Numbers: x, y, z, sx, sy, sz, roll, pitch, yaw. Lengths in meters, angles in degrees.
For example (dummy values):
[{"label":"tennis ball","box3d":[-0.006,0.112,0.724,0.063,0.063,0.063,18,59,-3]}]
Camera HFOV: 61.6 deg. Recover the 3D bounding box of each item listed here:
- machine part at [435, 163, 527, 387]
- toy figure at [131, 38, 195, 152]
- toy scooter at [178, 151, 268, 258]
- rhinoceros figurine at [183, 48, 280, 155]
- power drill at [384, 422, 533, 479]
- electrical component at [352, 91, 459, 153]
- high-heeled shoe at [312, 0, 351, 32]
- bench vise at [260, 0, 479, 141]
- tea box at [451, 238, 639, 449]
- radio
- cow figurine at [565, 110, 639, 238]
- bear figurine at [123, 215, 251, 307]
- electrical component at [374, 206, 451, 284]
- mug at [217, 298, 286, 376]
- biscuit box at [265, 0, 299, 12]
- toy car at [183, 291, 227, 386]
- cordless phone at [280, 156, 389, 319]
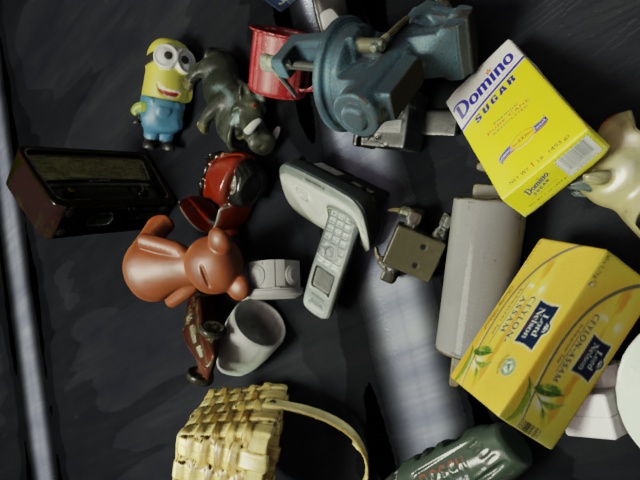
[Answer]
[{"label":"machine part","box3d":[0.172,0.040,0.574,0.079,0.079,0.243,9,95,36]},{"label":"toy figure","box3d":[-0.260,-0.240,0.887,0.089,0.082,0.180,22,105,33]},{"label":"toy scooter","box3d":[-0.156,-0.061,0.811,0.135,0.075,0.183,34,120,28]},{"label":"rhinoceros figurine","box3d":[-0.127,-0.200,0.800,0.112,0.073,0.190,-37,68,19]},{"label":"power drill","box3d":[0.167,0.324,0.585,0.232,0.086,0.207,-50,56,22]},{"label":"electrical component","box3d":[0.102,-0.141,0.643,0.119,0.047,0.074,15,100,37]},{"label":"high-heeled shoe","box3d":[0.056,-0.343,0.681,0.145,0.086,0.248,-10,103,5]},{"label":"bench vise","box3d":[0.042,-0.206,0.595,0.241,0.128,0.223,14,66,33]},{"label":"tea box","box3d":[0.209,0.088,0.497,0.068,0.098,0.169,35,87,-12]},{"label":"radio","box3d":[-0.360,-0.078,0.870,0.131,0.229,0.073,51,122,20]},{"label":"cow figurine","box3d":[0.308,-0.027,0.474,0.127,0.085,0.195,-30,74,26]},{"label":"bear figurine","box3d":[-0.178,0.025,0.761,0.196,0.132,0.120,-13,114,24]},{"label":"electrical component","box3d":[0.107,0.006,0.643,0.078,0.045,0.102,16,104,4]},{"label":"mug","box3d":[-0.113,0.140,0.785,0.107,0.081,0.110,-54,39,31]},{"label":"biscuit box","box3d":[0.010,-0.347,0.610,0.203,0.063,0.059,-25,80,23]},{"label":"toy car","box3d":[-0.174,0.131,0.787,0.202,0.053,0.089,-123,51,-66]},{"label":"cordless phone","box3d":[-0.002,-0.002,0.700,0.147,0.088,0.184,30,112,32]}]
